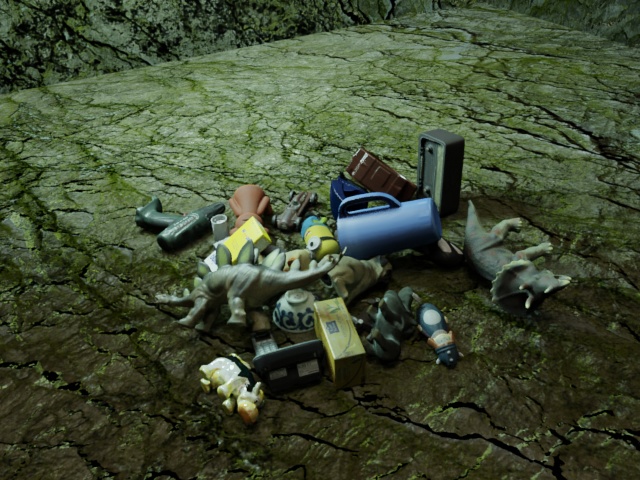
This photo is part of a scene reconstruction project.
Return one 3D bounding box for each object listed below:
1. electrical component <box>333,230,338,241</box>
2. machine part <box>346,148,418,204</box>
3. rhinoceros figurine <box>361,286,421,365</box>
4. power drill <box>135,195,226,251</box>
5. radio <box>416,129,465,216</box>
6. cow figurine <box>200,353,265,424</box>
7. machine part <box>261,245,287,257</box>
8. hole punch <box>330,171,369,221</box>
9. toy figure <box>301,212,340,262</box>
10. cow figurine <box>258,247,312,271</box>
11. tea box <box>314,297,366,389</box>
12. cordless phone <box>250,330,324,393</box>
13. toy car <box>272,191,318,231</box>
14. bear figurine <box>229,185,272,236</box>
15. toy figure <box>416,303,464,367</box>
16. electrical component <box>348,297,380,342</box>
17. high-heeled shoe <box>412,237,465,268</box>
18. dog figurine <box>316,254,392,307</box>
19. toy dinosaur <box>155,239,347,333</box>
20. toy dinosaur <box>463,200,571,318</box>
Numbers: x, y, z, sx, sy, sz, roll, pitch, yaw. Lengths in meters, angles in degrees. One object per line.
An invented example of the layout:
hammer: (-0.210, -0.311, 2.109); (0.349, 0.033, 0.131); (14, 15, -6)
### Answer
electrical component: (0.069, -0.006, 1.481); (0.063, 0.021, 0.094); (6, 37, 13)
machine part: (0.177, -0.175, 1.547); (0.201, 0.087, 0.201); (36, 14, 4)
rhinoceros figurine: (0.159, 0.176, 1.158); (0.112, 0.073, 0.190); (32, 51, -7)
power drill: (-0.420, -0.063, 1.578); (0.208, 0.085, 0.232); (22, 46, 21)
radio: (0.340, -0.196, 1.538); (0.073, 0.229, 0.131); (-15, 34, -21)
cow figurine: (-0.159, 0.293, 1.068); (0.098, 0.068, 0.168); (-27, 42, -36)
machine part: (-0.113, 0.045, 1.401); (0.139, 0.039, 0.084); (23, 45, 4)
hole punch: (0.067, -0.107, 1.536); (0.116, 0.142, 0.092); (35, 58, 29)
toy figure: (-0.002, -0.008, 1.445); (0.089, 0.082, 0.180); (-8, 34, -6)
cow figurine: (-0.105, 0.072, 1.295); (0.195, 0.085, 0.127); (-23, 17, 28)
tea box: (0.039, 0.213, 1.125); (0.068, 0.098, 0.170); (-11, 35, -11)
cordless phone: (-0.075, 0.230, 1.143); (0.147, 0.088, 0.184); (-13, 18, -12)
toy car: (-0.072, -0.094, 1.594); (0.089, 0.053, 0.202); (6, 39, 20)
bear figurine: (-0.195, -0.059, 1.530); (0.120, 0.131, 0.196); (-8, 54, -2)
toy figure: (0.252, 0.203, 1.153); (0.064, 0.057, 0.155); (-41, 36, 15)
electrical component: (0.112, 0.176, 1.211); (0.078, 0.045, 0.102); (23, 45, 34)
high-heeled shoe: (0.286, -0.015, 1.426); (0.145, 0.086, 0.249); (-5, 40, -7)
dog figurine: (0.086, 0.066, 1.266); (0.190, 0.172, 0.121); (-35, 56, -25)
toy dinosaur: (-0.163, 0.101, 1.182); (0.472, 0.105, 0.198); (-5, 70, 20)
toy dinosaur: (0.426, 0.041, 1.292); (0.192, 0.131, 0.405); (-19, 37, -21)
